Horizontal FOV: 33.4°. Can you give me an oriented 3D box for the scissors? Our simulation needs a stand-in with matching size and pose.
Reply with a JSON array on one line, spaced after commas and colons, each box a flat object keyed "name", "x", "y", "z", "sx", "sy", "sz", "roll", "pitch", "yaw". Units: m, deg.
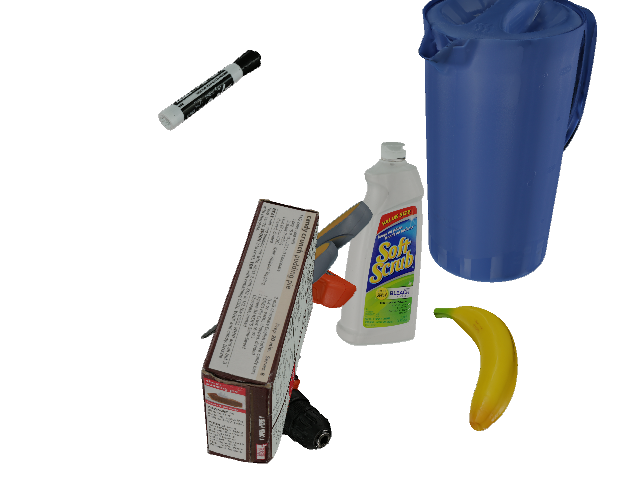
[{"name": "scissors", "x": -0.039, "y": 0.041, "z": 0.799, "sx": 0.202, "sy": 0.016, "sz": 0.096, "roll": -40, "pitch": 8, "yaw": 26}]

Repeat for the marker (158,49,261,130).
[{"name": "marker", "x": -0.099, "y": -0.141, "z": 0.982, "sx": 0.121, "sy": 0.020, "sz": 0.020, "roll": -41, "pitch": 23, "yaw": -29}]

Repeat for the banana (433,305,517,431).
[{"name": "banana", "x": 0.169, "y": 0.122, "z": 1.098, "sx": 0.070, "sy": 0.037, "sz": 0.198, "roll": -27, "pitch": 29, "yaw": 9}]

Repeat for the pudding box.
[{"name": "pudding box", "x": -0.030, "y": 0.049, "z": 0.568, "sx": 0.039, "sy": 0.113, "sz": 0.090, "roll": 10, "pitch": -37, "yaw": 5}]

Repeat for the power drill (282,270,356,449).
[{"name": "power drill", "x": -0.028, "y": 0.122, "z": 1.212, "sx": 0.057, "sy": 0.188, "sz": 0.185, "roll": 15, "pitch": 11, "yaw": -46}]

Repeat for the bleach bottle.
[{"name": "bleach bottle", "x": 0.077, "y": 0.003, "z": 1.340, "sx": 0.102, "sy": 0.251, "sz": 0.068, "roll": -3, "pitch": 16, "yaw": -19}]

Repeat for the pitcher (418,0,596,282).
[{"name": "pitcher", "x": 0.162, "y": -0.093, "z": 0.939, "sx": 0.149, "sy": 0.243, "sz": 0.145, "roll": 4, "pitch": 31, "yaw": 9}]
